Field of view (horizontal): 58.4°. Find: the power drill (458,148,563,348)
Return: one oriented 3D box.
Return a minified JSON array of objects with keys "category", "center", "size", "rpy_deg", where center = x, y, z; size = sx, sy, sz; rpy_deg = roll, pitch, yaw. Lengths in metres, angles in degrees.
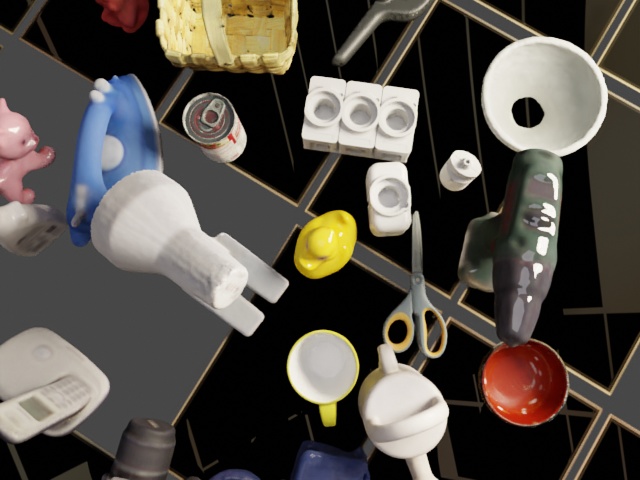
[{"category":"power drill","center":[0.231,0.013,0.699],"size":[0.075,0.208,0.230],"rpy_deg":[13,84,3]}]

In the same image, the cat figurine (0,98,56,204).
[{"category":"cat figurine","center":[-0.421,-0.117,0.770],"size":[0.067,0.118,0.128],"rpy_deg":[22,84,4]}]

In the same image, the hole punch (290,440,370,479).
[{"category":"hole punch","center":[0.010,0.317,0.725],"size":[0.101,0.091,0.109],"rpy_deg":[14,84,3]}]

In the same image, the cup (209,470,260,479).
[{"category":"cup","center":[-0.091,0.323,0.724],"size":[0.118,0.095,0.091],"rpy_deg":[-24,83,-2]}]

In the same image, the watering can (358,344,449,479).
[{"category":"watering can","center":[0.104,0.214,0.684],"size":[0.101,0.194,0.173],"rpy_deg":[-38,84,-3]}]

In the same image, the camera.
[{"category":"camera","center":[-0.217,0.307,0.725],"size":[0.143,0.101,0.137],"rpy_deg":[14,84,3]}]

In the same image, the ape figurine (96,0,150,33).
[{"category":"ape figurine","center":[-0.285,-0.339,0.807],"size":[0.076,0.092,0.078],"rpy_deg":[-25,83,-2]}]

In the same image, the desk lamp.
[{"category":"desk lamp","center":[-0.149,0.022,0.701],"size":[0.203,0.213,0.118],"rpy_deg":[35,85,5]}]

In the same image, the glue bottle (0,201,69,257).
[{"category":"glue bottle","center":[-0.391,-0.020,0.730],"size":[0.078,0.173,0.037],"rpy_deg":[-41,84,-4]}]

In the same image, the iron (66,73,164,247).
[{"category":"iron","center":[-0.283,-0.121,0.756],"size":[0.118,0.141,0.258],"rpy_deg":[2,83,1]}]

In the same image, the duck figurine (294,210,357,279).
[{"category":"duck figurine","center":[0.007,0.003,0.765],"size":[0.077,0.086,0.104],"rpy_deg":[40,85,5]}]

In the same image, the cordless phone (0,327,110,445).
[{"category":"cordless phone","center":[-0.357,0.180,0.700],"size":[0.147,0.185,0.094],"rpy_deg":[36,85,5]}]

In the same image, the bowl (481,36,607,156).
[{"category":"bowl","center":[0.297,-0.186,0.789],"size":[0.167,0.075,0.167],"rpy_deg":[0,83,1]}]
